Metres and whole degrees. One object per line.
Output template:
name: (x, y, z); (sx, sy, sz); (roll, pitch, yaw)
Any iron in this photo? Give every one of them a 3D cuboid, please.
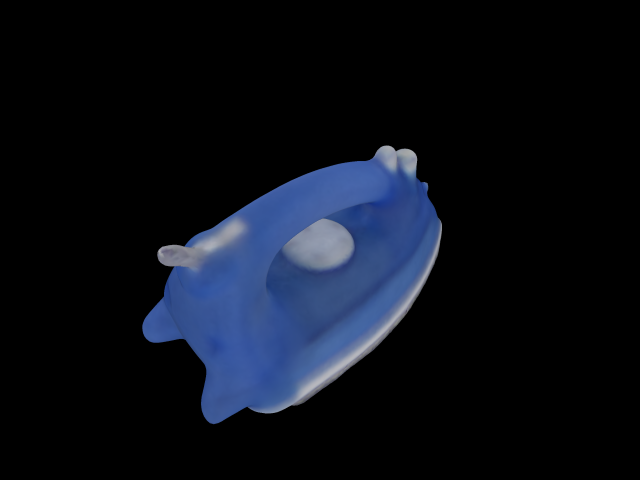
iron: (0.004, 0.001, 0.400); (0.259, 0.141, 0.118); (-32, 54, -27)
